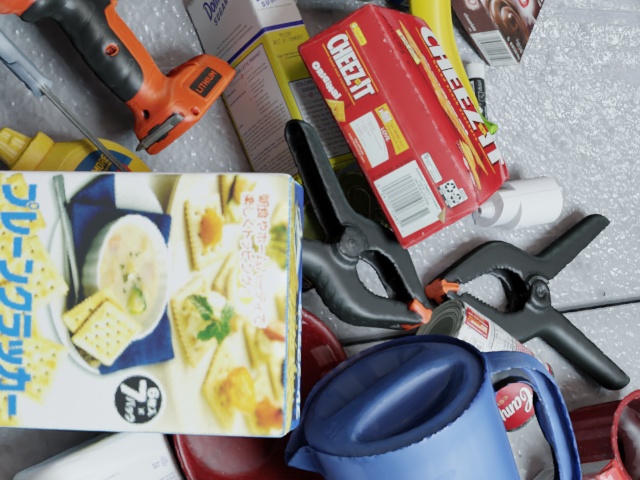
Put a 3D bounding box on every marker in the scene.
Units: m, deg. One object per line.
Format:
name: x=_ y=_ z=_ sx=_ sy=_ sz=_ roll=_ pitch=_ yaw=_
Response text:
marker: x=0.145 y=-0.104 z=0.976 sx=0.020 sy=0.020 sz=0.121 roll=7 pitch=72 yaw=-28

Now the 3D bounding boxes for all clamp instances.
clamp: x=0.013 y=-0.004 z=0.755 sx=0.171 sy=0.039 sz=0.120 roll=35 pitch=66 yaw=-20
clamp: x=0.190 y=0.059 z=0.940 sx=0.209 sy=0.036 sz=0.164 roll=-2 pitch=75 yaw=-29

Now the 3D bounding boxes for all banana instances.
banana: x=0.110 y=-0.187 z=0.939 sx=0.037 sy=0.070 sz=0.198 roll=-35 pitch=114 yaw=-45

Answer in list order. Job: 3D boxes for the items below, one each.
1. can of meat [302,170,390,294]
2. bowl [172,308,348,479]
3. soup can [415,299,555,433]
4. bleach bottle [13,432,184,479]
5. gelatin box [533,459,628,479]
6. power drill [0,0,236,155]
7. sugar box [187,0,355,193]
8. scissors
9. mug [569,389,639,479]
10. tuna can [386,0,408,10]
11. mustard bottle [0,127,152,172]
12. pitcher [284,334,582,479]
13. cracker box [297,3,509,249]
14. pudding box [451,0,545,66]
can of meat: x=-0.005 y=0.001 z=0.817 sx=0.102 sy=0.084 sz=0.057 roll=-41 pitch=97 yaw=-33
bowl: x=-0.048 y=0.124 z=0.762 sx=0.161 sy=0.055 sz=0.162 roll=9 pitch=75 yaw=-36
soup can: x=0.132 y=0.103 z=0.875 sx=0.102 sy=0.069 sz=0.068 roll=36 pitch=60 yaw=-16
bleach bottle: x=-0.105 y=0.249 z=0.692 sx=0.102 sy=0.068 sz=0.251 roll=-19 pitch=87 yaw=-45
gelatin box: x=0.223 y=0.222 z=0.877 sx=0.030 sy=0.089 sz=0.073 roll=-31 pitch=91 yaw=-34
power drill: x=-0.149 y=-0.167 z=0.786 sx=0.187 sy=0.057 sz=0.184 roll=46 pitch=36 yaw=-15
sugar box: x=-0.039 y=-0.125 z=0.832 sx=0.048 sy=0.094 sz=0.176 roll=-16 pitch=84 yaw=-33
scissors: x=-0.203 y=-0.116 z=0.741 sx=0.016 sy=0.096 sz=0.201 roll=-44 pitch=106 yaw=-5
mug: x=0.264 y=0.172 z=0.921 sx=0.093 sy=0.082 sz=0.117 roll=49 pitch=58 yaw=-8
tuna can: x=0.083 y=-0.257 z=0.979 sx=0.086 sy=0.034 sz=0.086 roll=9 pitch=70 yaw=-28
mustard bottle: x=-0.147 y=-0.016 z=0.755 sx=0.191 sy=0.058 sz=0.096 roll=36 pitch=60 yaw=-15
pitcher: x=0.098 y=0.193 z=0.749 sx=0.144 sy=0.149 sz=0.243 roll=-43 pitch=120 yaw=-39
cracker box: x=0.075 y=-0.094 z=0.835 sx=0.164 sy=0.072 sz=0.213 roll=62 pitch=18 yaw=0
pudding box: x=0.161 y=-0.231 z=0.991 sx=0.113 sy=0.039 sz=0.090 roll=51 pitch=54 yaw=-39
